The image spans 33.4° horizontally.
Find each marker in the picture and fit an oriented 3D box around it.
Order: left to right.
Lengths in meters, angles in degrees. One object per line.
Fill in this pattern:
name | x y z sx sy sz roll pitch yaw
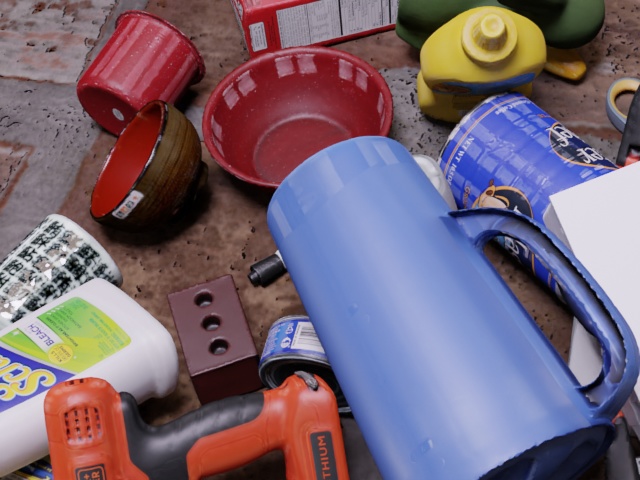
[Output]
marker | -0.006 0.001 0.859 0.121 0.020 0.020 -32 56 -16

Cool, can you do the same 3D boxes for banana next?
banana | 0.192 -0.220 0.985 0.069 0.037 0.198 -8 53 5

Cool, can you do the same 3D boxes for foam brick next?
foam brick | -0.077 0.074 0.793 0.053 0.051 0.078 -19 53 -7

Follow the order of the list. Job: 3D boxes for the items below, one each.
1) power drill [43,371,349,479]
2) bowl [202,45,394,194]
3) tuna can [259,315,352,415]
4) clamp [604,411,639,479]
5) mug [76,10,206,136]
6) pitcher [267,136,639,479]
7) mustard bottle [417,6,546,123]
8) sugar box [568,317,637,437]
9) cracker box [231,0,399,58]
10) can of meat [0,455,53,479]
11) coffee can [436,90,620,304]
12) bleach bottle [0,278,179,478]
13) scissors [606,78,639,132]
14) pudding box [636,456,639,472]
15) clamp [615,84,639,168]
power drill | -0.075 0.168 0.686 0.187 0.057 0.184 -9 96 -15
bowl | -0.017 -0.090 0.905 0.162 0.055 0.162 -4 53 5
tuna can | 0.001 0.089 0.750 0.086 0.086 0.033 8 56 13
clamp | 0.147 0.201 0.653 0.165 0.036 0.210 28 70 34
mug | -0.169 -0.141 0.951 0.117 0.093 0.081 0 52 46
pitcher | 0.069 0.048 0.655 0.149 0.145 0.243 -19 60 -18
mustard bottle | 0.127 -0.139 0.839 0.096 0.191 0.058 -4 84 3
sugar box | 0.262 0.094 0.738 0.176 0.048 0.093 8 56 11
cracker box | 0.014 -0.271 1.026 0.213 0.072 0.164 -15 54 -5
can of meat | -0.202 0.190 0.721 0.102 0.057 0.083 24 58 22
coffee can | 0.170 -0.033 0.808 0.102 0.103 0.140 -34 57 -17
bleach bottle | -0.220 0.119 0.702 0.250 0.068 0.103 -31 51 -34
scissors | 0.264 -0.069 0.878 0.096 0.016 0.201 20 58 22
pudding box | 0.240 0.190 0.674 0.090 0.039 0.113 -6 50 6
clamp | 0.274 -0.129 0.839 0.039 0.120 0.171 12 60 34
